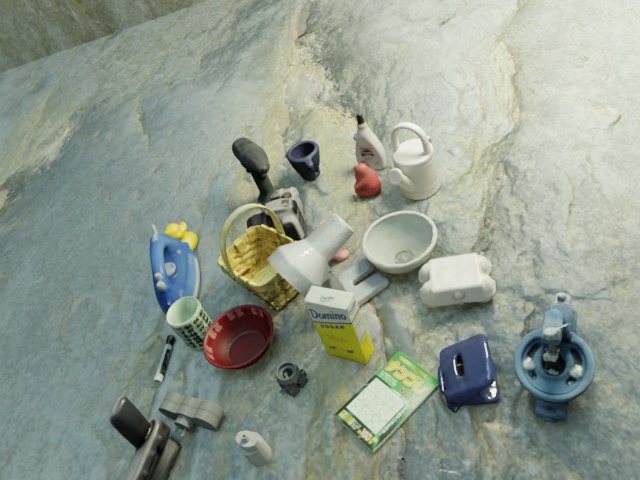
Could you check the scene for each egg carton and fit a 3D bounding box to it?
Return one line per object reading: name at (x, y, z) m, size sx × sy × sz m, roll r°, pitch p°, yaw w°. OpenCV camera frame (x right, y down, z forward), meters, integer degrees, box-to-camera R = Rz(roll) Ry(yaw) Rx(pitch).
egg carton at (0.275, 0.085, 1.157) m, size 0.150 × 0.070 × 0.107 m, roll -10°, pitch 44°, yaw 14°

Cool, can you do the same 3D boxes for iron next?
iron at (-0.369, 0.081, 1.383) m, size 0.118 × 0.142 × 0.257 m, roll -22°, pitch 43°, yaw 1°

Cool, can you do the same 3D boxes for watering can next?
watering can at (0.221, -0.192, 1.363) m, size 0.100 × 0.194 × 0.173 m, roll -4°, pitch 46°, yaw 20°

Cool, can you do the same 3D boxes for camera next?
camera at (-0.115, -0.061, 1.446) m, size 0.136 × 0.101 × 0.143 m, roll -14°, pitch 44°, yaw 10°

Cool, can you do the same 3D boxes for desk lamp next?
desk lamp at (0.016, 0.057, 1.190) m, size 0.203 × 0.214 × 0.117 m, roll -34°, pitch 44°, yaw -11°

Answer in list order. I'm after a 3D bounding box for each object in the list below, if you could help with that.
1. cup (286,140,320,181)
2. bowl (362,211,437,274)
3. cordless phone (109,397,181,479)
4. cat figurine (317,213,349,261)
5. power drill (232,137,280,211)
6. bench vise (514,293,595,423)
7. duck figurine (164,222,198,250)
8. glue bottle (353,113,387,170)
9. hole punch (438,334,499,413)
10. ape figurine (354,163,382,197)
cup at (-0.030, -0.202, 1.554) m, size 0.091 × 0.095 × 0.117 m, roll -26°, pitch 43°, yaw -3°
bowl at (0.180, 0.018, 1.261) m, size 0.167 × 0.075 × 0.167 m, roll -12°, pitch 44°, yaw 12°
cordless phone at (-0.347, 0.381, 1.045) m, size 0.094 × 0.185 × 0.147 m, roll -5°, pitch 46°, yaw 19°
cat figurine at (0.012, 0.005, 1.314) m, size 0.067 × 0.118 × 0.128 m, roll 28°, pitch 63°, yaw 40°
power drill at (-0.153, -0.168, 1.489) m, size 0.076 × 0.209 × 0.228 m, roll -32°, pitch 43°, yaw -9°
bench vise at (0.371, 0.160, 0.931) m, size 0.121 × 0.220 × 0.207 m, roll -9°, pitch 45°, yaw 15°
duck figurine at (-0.381, -0.001, 1.511) m, size 0.077 × 0.086 × 0.105 m, roll 19°, pitch 57°, yaw 36°
glue bottle at (0.120, -0.257, 1.486) m, size 0.078 × 0.173 × 0.037 m, roll -1°, pitch 47°, yaw 22°
hole punch at (0.256, 0.232, 1.004) m, size 0.101 × 0.091 × 0.108 m, roll -11°, pitch 44°, yaw 13°
ape figurine at (0.115, -0.157, 1.449) m, size 0.078 × 0.092 × 0.076 m, roll -36°, pitch 44°, yaw -13°
